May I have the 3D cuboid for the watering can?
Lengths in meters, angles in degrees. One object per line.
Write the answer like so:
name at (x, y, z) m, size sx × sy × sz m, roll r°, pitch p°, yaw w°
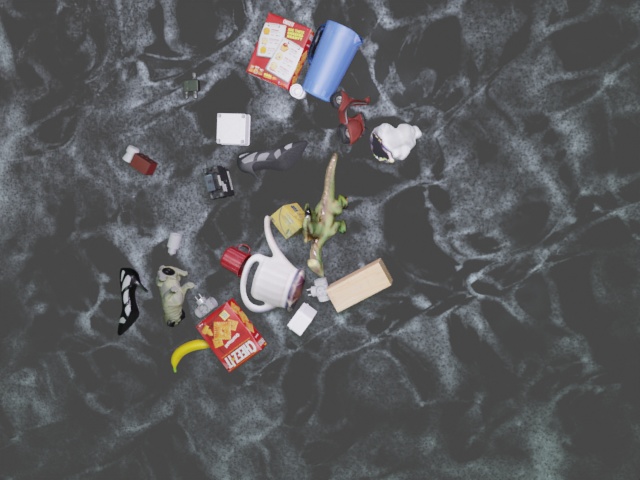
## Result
watering can at (-0.155, 0.106, 1.805) m, size 0.225 × 0.105 × 0.345 m, roll 20°, pitch 101°, yaw 7°

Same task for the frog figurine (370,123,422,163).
frog figurine at (0.249, -0.333, 1.706) m, size 0.161 × 0.120 × 0.138 m, roll -36°, pitch 77°, yaw -23°

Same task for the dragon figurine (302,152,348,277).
dragon figurine at (0.005, -0.085, 1.695) m, size 0.122 × 0.244 × 0.408 m, roll 3°, pitch 98°, yaw 17°
